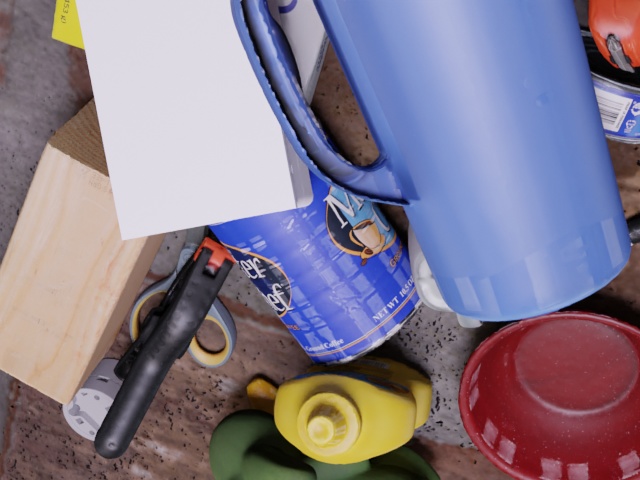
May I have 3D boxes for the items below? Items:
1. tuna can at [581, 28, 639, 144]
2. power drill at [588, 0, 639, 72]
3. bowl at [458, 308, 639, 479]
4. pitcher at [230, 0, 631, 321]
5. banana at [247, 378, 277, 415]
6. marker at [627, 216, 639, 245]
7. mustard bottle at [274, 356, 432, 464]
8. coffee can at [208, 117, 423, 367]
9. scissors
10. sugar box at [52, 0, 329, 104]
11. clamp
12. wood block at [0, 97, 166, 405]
[{"bbox_3d":[0.167,-0.094,0.633,0.086,0.086,0.034,21,122,3],"label":"tuna can"},{"bbox_3d":[0.240,-0.164,0.556,0.188,0.057,0.184,0,76,30],"label":"power drill"},{"bbox_3d":[0.182,0.105,0.764,0.162,0.055,0.162,7,121,12],"label":"bowl"},{"bbox_3d":[0.070,-0.079,0.559,0.149,0.144,0.243,-11,109,31],"label":"pitcher"},{"bbox_3d":[-0.022,0.201,0.890,0.070,0.037,0.198,4,120,11],"label":"banana"},{"bbox_3d":[0.181,0.008,0.729,0.121,0.020,0.020,-24,110,27],"label":"marker"},{"bbox_3d":[0.020,0.116,0.738,0.096,0.191,0.058,8,90,12],"label":"mustard bottle"},{"bbox_3d":[-0.005,0.001,0.728,0.103,0.102,0.140,-27,109,28],"label":"coffee can"},{"bbox_3d":[-0.083,0.027,0.819,0.096,0.016,0.202,32,123,-5],"label":"scissors"},{"bbox_3d":[-0.081,-0.150,0.696,0.176,0.048,0.093,20,122,6],"label":"sugar box"},{"bbox_3d":[-0.116,0.078,0.780,0.039,0.120,0.172,24,119,-18],"label":"clamp"},{"bbox_3d":[-0.175,0.010,0.790,0.090,0.090,0.206,29,123,-2],"label":"wood block"}]
